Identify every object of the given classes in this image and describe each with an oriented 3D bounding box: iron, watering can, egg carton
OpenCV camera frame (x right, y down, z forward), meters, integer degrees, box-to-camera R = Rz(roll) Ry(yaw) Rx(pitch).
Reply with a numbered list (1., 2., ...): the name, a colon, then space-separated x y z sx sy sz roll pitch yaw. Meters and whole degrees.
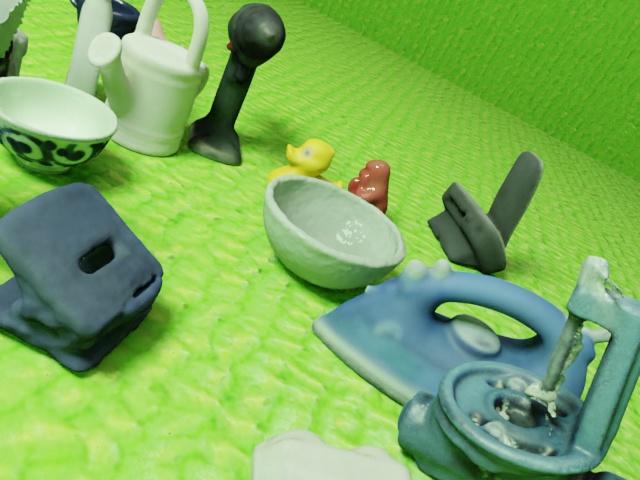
1. iron: 0.135 0.086 0.526 0.258 0.141 0.118 25 27 -4
2. watering can: -0.191 -0.205 0.678 0.101 0.194 0.173 27 27 -2
3. egg carton: 0.008 0.181 0.323 0.107 0.069 0.150 19 28 -17

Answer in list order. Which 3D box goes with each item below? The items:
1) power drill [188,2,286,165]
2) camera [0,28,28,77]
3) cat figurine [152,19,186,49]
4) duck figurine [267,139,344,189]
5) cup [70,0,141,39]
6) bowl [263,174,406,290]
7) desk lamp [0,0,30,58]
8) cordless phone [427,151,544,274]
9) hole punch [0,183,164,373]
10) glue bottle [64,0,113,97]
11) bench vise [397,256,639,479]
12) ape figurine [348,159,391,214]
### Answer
1. power drill: -0.105 -0.212 0.754 0.076 0.208 0.229 16 29 -21
2. camera: -0.393 -0.203 0.591 0.137 0.100 0.143 18 28 -18
3. cat figurine: -0.227 -0.247 0.803 0.067 0.117 0.128 31 27 7
4. duck figurine: -0.009 -0.092 0.767 0.105 0.086 0.077 19 28 -17
5. cup: -0.332 -0.314 0.850 0.117 0.095 0.092 31 27 6
6. bowl: 0.006 0.002 0.628 0.168 0.074 0.167 22 27 -12
7. desk lamp: -0.315 -0.107 0.369 0.204 0.213 0.117 16 29 -21
8. cordless phone: 0.251 -0.058 0.839 0.094 0.185 0.147 13 30 -26
9. hole punch: -0.169 0.022 0.414 0.101 0.091 0.109 28 27 1
10. glue bottle: -0.283 -0.260 0.713 0.037 0.173 0.078 11 31 -30
11. bench vise: 0.186 0.129 0.410 0.207 0.219 0.121 28 27 1
12. ape figurine: 0.067 -0.071 0.795 0.076 0.092 0.078 31 27 8
